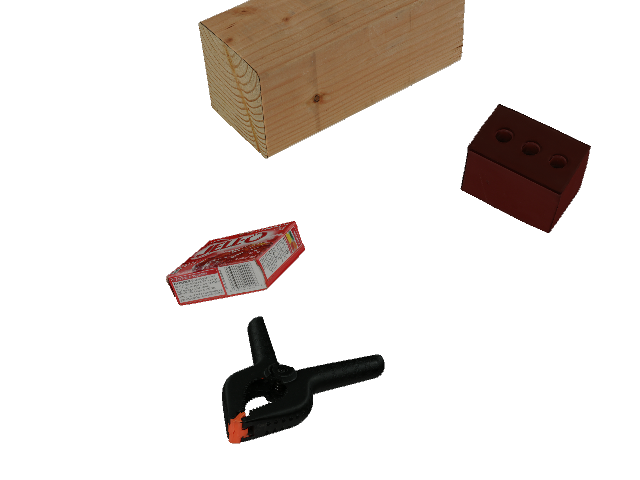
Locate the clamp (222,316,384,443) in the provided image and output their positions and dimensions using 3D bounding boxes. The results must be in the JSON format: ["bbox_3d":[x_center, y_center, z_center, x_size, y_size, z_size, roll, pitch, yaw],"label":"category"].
[{"bbox_3d":[-0.031,0.150,1.117,0.165,0.036,0.209,12,26,14],"label":"clamp"}]

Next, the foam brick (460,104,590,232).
[{"bbox_3d":[0.151,-0.053,0.790,0.078,0.053,0.051,28,-31,17],"label":"foam brick"}]

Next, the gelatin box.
[{"bbox_3d":[-0.067,0.018,0.850,0.089,0.030,0.073,-12,18,30],"label":"gelatin box"}]

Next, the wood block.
[{"bbox_3d":[0.014,-0.166,0.893,0.205,0.091,0.090,-29,52,-22],"label":"wood block"}]
